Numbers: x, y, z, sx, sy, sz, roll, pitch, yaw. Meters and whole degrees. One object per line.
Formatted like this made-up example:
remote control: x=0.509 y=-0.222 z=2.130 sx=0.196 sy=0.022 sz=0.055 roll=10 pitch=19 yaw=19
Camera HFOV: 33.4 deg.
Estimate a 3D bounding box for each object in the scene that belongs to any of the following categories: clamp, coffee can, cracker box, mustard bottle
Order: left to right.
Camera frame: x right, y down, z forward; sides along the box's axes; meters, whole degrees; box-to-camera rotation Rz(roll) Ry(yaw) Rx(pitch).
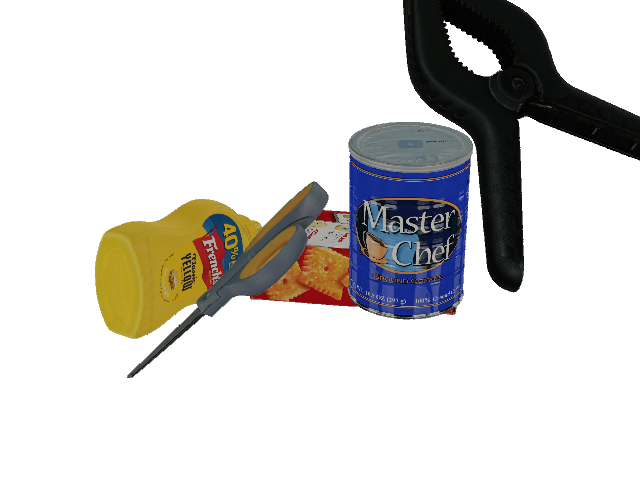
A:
mustard bottle: x=-0.117 y=0.014 z=0.966 sx=0.058 sy=0.096 sz=0.191 roll=12 pitch=22 yaw=32
cracker box: x=0.044 y=0.020 z=1.149 sx=0.214 sy=0.072 sz=0.164 roll=5 pitch=15 yaw=9
coffee can: x=0.075 y=-0.019 z=0.910 sx=0.103 sy=0.140 sz=0.103 roll=0 pitch=26 yaw=0
clamp: x=0.111 y=-0.079 z=0.650 sx=0.164 sy=0.210 sz=0.036 roll=-37 pitch=-11 yaw=-24

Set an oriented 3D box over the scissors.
scissors: x=-0.066 y=0.041 z=0.699 sx=0.016 sy=0.202 sz=0.096 roll=41 pitch=12 yaw=-14
